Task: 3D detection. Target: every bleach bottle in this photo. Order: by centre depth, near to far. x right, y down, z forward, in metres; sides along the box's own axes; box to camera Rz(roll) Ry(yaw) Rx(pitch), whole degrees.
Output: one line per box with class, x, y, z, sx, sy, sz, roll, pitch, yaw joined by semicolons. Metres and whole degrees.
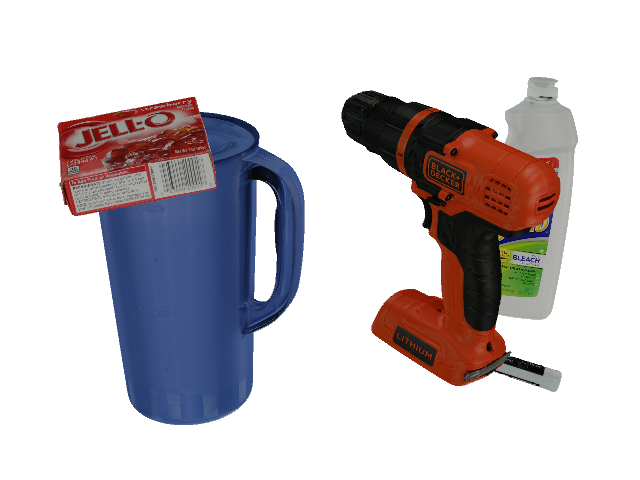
bleach bottle;0.212;-0.046;1.125;0.103;0.251;0.068;9;19;16

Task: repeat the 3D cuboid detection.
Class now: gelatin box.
gelatin box;-0.112;-0.052;0.645;0.089;0.030;0.073;-11;35;-7

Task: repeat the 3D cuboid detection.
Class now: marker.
marker;0.150;0.105;0.934;0.121;0.020;0.020;18;2;6

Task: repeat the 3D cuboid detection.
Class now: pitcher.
pitcher;-0.102;0.025;0.868;0.144;0.243;0.149;-11;26;-22

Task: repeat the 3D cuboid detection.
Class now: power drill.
power drill;0.080;-0.003;0.769;0.057;0.188;0.185;-23;39;-34
